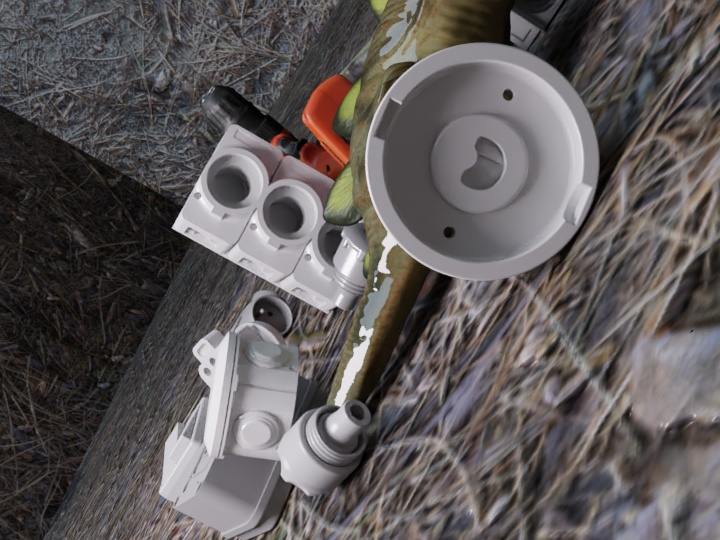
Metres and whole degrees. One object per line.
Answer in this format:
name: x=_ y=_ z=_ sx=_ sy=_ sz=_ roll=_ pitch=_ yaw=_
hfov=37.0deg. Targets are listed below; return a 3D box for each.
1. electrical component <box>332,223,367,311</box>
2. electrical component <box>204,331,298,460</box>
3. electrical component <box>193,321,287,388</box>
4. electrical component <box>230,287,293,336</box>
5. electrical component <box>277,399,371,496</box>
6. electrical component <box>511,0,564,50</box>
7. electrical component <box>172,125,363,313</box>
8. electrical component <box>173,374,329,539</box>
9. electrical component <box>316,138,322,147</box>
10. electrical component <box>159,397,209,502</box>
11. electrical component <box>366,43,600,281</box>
electrical component: x=0.000 y=0.000 z=0.779 sx=0.048 sy=0.048 sz=0.062 roll=-84 pitch=19 yaw=-64
electrical component: x=-0.070 y=0.082 z=0.685 sx=0.080 sy=0.051 sz=0.080 roll=-171 pitch=90 yaw=-82
electrical component: x=-0.099 y=0.080 z=0.945 sx=0.058 sy=0.078 sz=0.057 roll=-45 pitch=-4 yaw=42
electrical component: x=-0.096 y=0.047 z=1.075 sx=0.077 sy=0.043 sz=0.079 roll=-47 pitch=18 yaw=51
electrical component: x=-0.017 y=0.097 z=0.611 sx=0.062 sy=0.043 sz=0.043 roll=-50 pitch=15 yaw=38
electrical component: x=0.121 y=-0.201 z=0.755 sx=0.081 sy=0.042 sz=0.063 roll=-56 pitch=8 yaw=18
electrical component: x=-0.064 y=-0.041 z=0.885 sx=0.089 sy=0.150 sz=0.062 roll=-64 pitch=11 yaw=-16
electrical component: x=-0.076 y=0.126 z=0.757 sx=0.078 sy=0.057 sz=0.113 roll=-41 pitch=22 yaw=59
electrical component: x=-0.003 y=-0.130 z=1.024 sx=0.080 sy=0.080 sz=0.051 roll=-52 pitch=19 yaw=36
electrical component: x=-0.132 y=0.160 z=0.908 sx=0.061 sy=0.061 sz=0.096 roll=-57 pitch=12 yaw=17
electrical component: x=0.054 y=-0.050 z=0.518 sx=0.108 sy=0.108 sz=0.060 roll=-60 pitch=5 yaw=0
